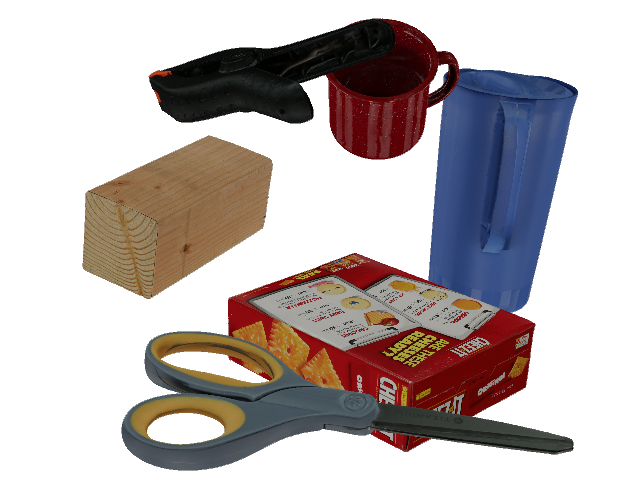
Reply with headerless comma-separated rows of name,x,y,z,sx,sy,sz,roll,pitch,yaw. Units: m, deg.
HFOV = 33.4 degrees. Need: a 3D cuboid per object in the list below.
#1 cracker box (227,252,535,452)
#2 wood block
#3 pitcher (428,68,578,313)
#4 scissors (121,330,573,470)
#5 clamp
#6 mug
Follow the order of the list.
cracker box,0.049,0.089,0.923,0.163,0.072,0.214,-18,29,-41
wood block,-0.145,-0.030,1.118,0.090,0.091,0.205,22,30,22
pitcher,0.177,-0.047,1.091,0.148,0.243,0.145,-13,27,-40
scissors,0.000,0.085,0.470,0.202,0.016,0.096,16,34,23
clamp,-0.046,-0.099,0.683,0.172,0.039,0.120,-8,21,29
mug,0.059,-0.125,0.882,0.117,0.093,0.081,-17,-34,-11
